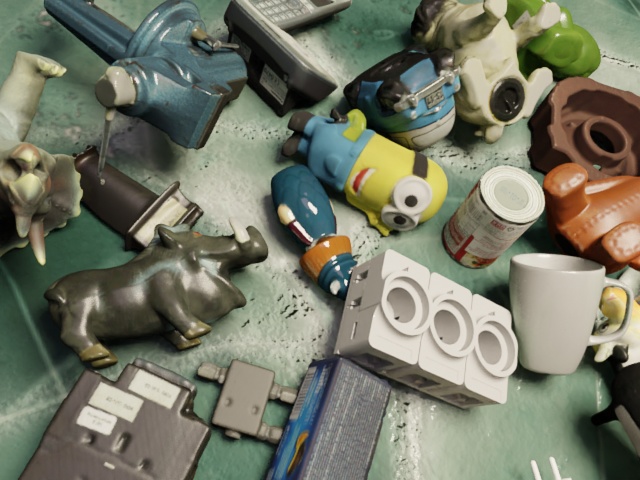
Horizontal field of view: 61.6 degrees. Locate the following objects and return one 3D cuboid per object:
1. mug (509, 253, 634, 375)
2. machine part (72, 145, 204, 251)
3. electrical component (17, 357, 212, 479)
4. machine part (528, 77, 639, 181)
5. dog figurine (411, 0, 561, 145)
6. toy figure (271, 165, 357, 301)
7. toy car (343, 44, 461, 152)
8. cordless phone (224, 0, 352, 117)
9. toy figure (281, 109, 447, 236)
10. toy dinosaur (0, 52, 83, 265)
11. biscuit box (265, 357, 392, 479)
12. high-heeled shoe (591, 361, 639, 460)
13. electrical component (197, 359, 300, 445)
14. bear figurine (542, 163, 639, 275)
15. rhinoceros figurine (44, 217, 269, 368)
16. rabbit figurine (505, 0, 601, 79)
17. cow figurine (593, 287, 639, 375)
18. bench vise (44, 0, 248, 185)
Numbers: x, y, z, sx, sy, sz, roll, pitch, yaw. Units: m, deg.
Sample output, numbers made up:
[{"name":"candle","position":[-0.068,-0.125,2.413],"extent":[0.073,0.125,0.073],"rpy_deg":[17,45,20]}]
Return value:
[{"name":"mug","position":[0.233,0.072,0.513],"extent":[0.110,0.081,0.107],"rpy_deg":[6,102,11]},{"name":"machine part","position":[-0.191,-0.039,0.533],"extent":[0.139,0.039,0.084],"rpy_deg":[31,69,4]},{"name":"electrical component","position":[-0.152,0.164,0.422],"extent":[0.115,0.058,0.134],"rpy_deg":[27,61,1]},{"name":"machine part","position":[0.347,-0.118,0.668],"extent":[0.179,0.056,0.179],"rpy_deg":[5,63,-9]},{"name":"dog figurine","position":[0.175,-0.214,0.661],"extent":[0.121,0.191,0.172],"rpy_deg":[14,99,-25]},{"name":"toy figure","position":[0.001,-0.003,0.540],"extent":[0.064,0.057,0.154],"rpy_deg":[-22,74,-13]},{"name":"toy car","position":[0.103,-0.152,0.604],"extent":[0.109,0.162,0.102],"rpy_deg":[-34,116,-5]},{"name":"cordless phone","position":[-0.010,-0.245,0.651],"extent":[0.184,0.088,0.147],"rpy_deg":[-36,74,-29]},{"name":"toy figure","position":[0.051,-0.081,0.577],"extent":[0.180,0.082,0.089],"rpy_deg":[32,64,9]},{"name":"toy dinosaur","position":[-0.370,-0.098,0.479],"extent":[0.405,0.131,0.192],"rpy_deg":[15,95,14]},{"name":"biscuit box","position":[-0.005,0.195,0.424],"extent":[0.063,0.059,0.202],"rpy_deg":[33,60,-18]},{"name":"high-heeled shoe","position":[0.323,0.217,0.438],"extent":[0.086,0.145,0.249],"rpy_deg":[-24,68,-20]},{"name":"electrical component","position":[-0.067,0.141,0.470],"extent":[0.094,0.021,0.063],"rpy_deg":[19,62,-2]},{"name":"bear figurine","position":[0.338,-0.048,0.546],"extent":[0.196,0.131,0.120],"rpy_deg":[-32,61,5]},{"name":"rhinoceros figurine","position":[-0.135,0.042,0.473],"extent":[0.190,0.073,0.112],"rpy_deg":[-18,74,-17]},{"name":"rabbit figurine","position":[0.291,-0.255,0.715],"extent":[0.170,0.121,0.159],"rpy_deg":[-1,55,-32]},{"name":"cow figurine","position":[0.323,0.128,0.524],"extent":[0.167,0.098,0.068],"rpy_deg":[48,31,20]},{"name":"bench vise","position":[-0.188,-0.189,0.542],"extent":[0.241,0.128,0.224],"rpy_deg":[36,41,4]}]
